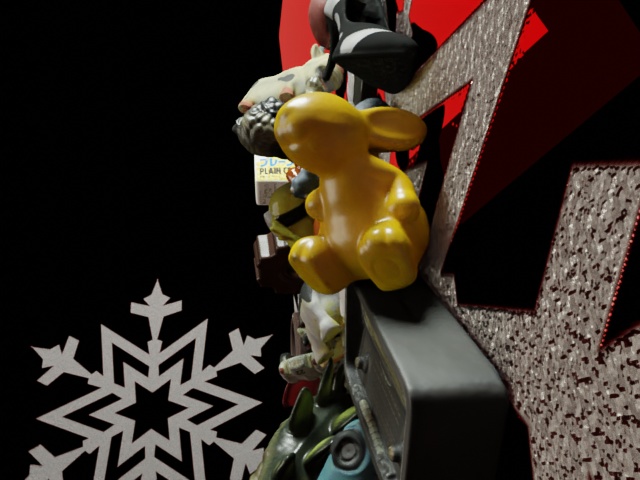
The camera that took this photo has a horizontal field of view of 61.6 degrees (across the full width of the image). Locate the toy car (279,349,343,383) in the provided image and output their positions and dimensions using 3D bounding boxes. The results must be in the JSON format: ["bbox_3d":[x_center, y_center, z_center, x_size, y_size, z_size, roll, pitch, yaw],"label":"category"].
[{"bbox_3d":[-0.004,0.200,0.877,0.201,0.074,0.056,26,-133,-71],"label":"toy car"}]

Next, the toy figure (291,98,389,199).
[{"bbox_3d":[0.026,-0.094,0.581,0.154,0.058,0.064,-52,-33,-27],"label":"toy figure"}]

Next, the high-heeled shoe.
[{"bbox_3d":[0.062,-0.238,0.569,0.249,0.086,0.145,33,103,64],"label":"high-heeled shoe"}]

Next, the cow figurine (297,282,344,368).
[{"bbox_3d":[0.003,0.112,0.733,0.098,0.068,0.167,54,158,26],"label":"cow figurine"}]

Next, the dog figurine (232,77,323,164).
[{"bbox_3d":[-0.027,-0.133,0.778,0.121,0.172,0.190,-45,8,33],"label":"dog figurine"}]

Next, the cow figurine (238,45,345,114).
[{"bbox_3d":[-0.041,-0.272,0.963,0.085,0.195,0.127,49,-135,-38],"label":"cow figurine"}]

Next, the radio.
[{"bbox_3d":[0.073,0.118,0.460,0.230,0.073,0.131,-110,20,-70],"label":"radio"}]

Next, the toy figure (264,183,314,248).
[{"bbox_3d":[-0.001,-0.003,0.760,0.180,0.089,0.082,45,172,-3],"label":"toy figure"}]

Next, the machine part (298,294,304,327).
[{"bbox_3d":[-0.009,0.095,1.130,0.079,0.079,0.243,105,161,-67],"label":"machine part"}]

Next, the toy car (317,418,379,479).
[{"bbox_3d":[0.046,0.266,0.549,0.161,0.103,0.109,-60,-24,-15],"label":"toy car"}]

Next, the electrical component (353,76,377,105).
[{"bbox_3d":[0.059,-0.198,0.721,0.063,0.021,0.093,-103,13,-62],"label":"electrical component"}]

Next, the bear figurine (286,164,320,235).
[{"bbox_3d":[0.024,-0.063,0.653,0.196,0.120,0.131,-102,16,-48],"label":"bear figurine"}]

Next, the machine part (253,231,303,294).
[{"bbox_3d":[-0.032,0.035,0.934,0.179,0.179,0.056,98,166,-55],"label":"machine part"}]

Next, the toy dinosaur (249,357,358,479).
[{"bbox_3d":[-0.018,0.262,0.666,0.471,0.105,0.198,-39,-28,-65],"label":"toy dinosaur"}]

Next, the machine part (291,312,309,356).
[{"bbox_3d":[-0.020,0.266,1.222,0.201,0.087,0.201,179,88,-83],"label":"machine part"}]

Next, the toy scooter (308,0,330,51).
[{"bbox_3d":[0.031,-0.340,0.724,0.135,0.075,0.183,-108,21,-55],"label":"toy scooter"}]

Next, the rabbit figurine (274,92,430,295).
[{"bbox_3d":[0.033,-0.058,0.475,0.122,0.162,0.173,-8,122,52],"label":"rabbit figurine"}]
